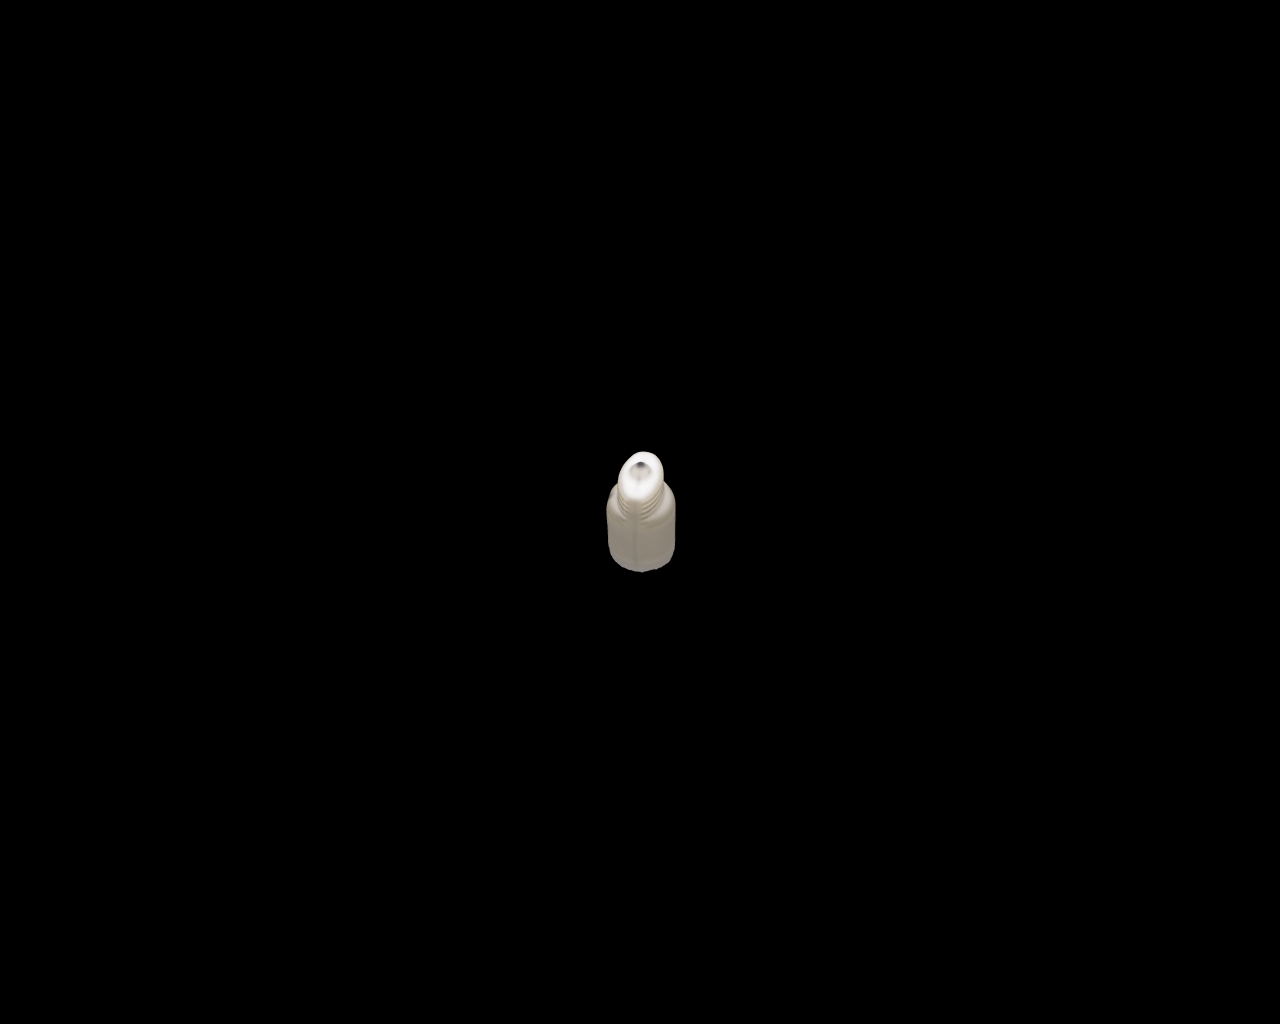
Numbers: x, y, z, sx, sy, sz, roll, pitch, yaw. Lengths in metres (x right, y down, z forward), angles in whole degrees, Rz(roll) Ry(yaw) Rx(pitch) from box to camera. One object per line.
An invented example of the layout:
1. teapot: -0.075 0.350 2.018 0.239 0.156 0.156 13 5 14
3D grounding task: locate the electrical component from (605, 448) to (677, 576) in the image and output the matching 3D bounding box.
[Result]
1. electrical component: 0.001 -0.003 0.650 0.043 0.043 0.080 0 -41 0
